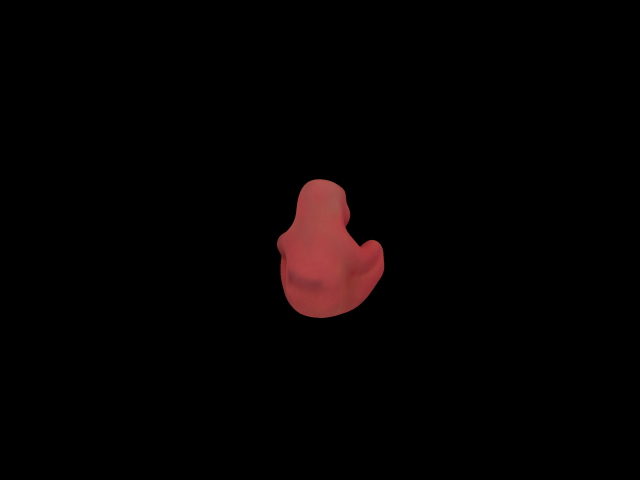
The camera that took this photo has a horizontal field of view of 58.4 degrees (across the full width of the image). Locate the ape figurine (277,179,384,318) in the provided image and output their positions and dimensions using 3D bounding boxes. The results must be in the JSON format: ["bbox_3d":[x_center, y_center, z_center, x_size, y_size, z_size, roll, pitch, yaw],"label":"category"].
[{"bbox_3d":[0.004,0.001,0.400,0.077,0.092,0.076,16,31,28],"label":"ape figurine"}]
